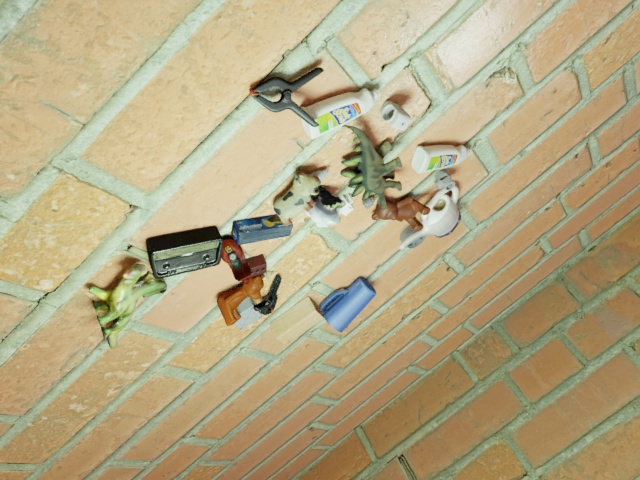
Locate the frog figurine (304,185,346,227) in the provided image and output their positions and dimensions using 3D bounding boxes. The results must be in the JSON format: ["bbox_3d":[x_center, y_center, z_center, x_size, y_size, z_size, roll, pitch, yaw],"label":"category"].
[{"bbox_3d":[0.005,-0.090,1.798,0.137,0.126,0.156,19,136,-8],"label":"frog figurine"}]

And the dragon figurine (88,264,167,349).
[{"bbox_3d":[-0.615,0.209,1.695,0.245,0.124,0.400,-24,151,-25],"label":"dragon figurine"}]

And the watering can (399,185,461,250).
[{"bbox_3d":[0.469,-0.073,2.137,0.347,0.105,0.221,-52,140,1],"label":"watering can"}]
